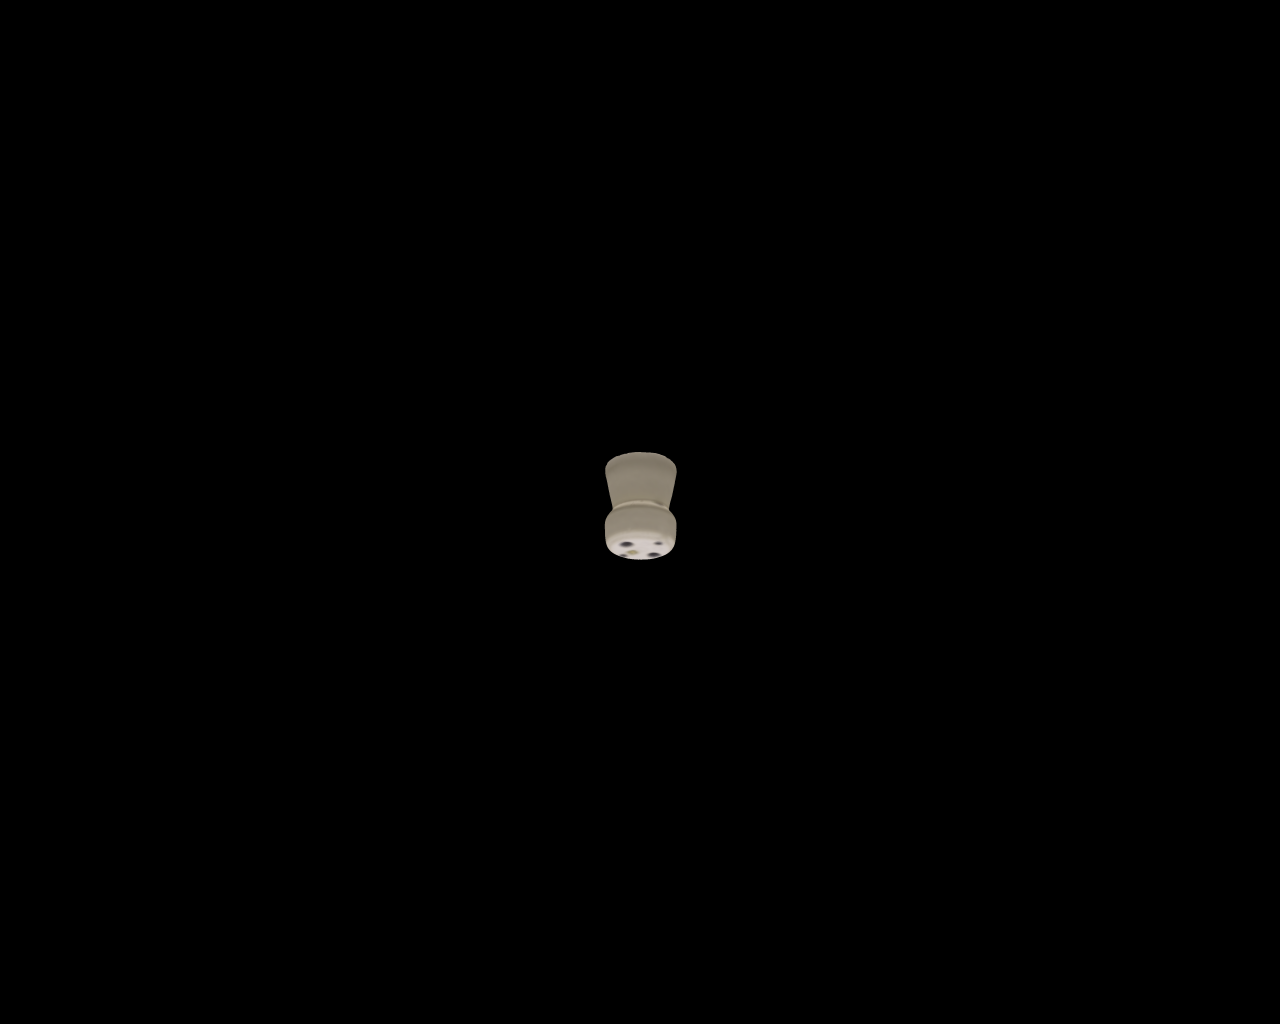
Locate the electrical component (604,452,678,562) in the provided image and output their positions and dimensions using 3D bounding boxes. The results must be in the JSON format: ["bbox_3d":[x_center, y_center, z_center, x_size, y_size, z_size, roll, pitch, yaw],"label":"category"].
[{"bbox_3d":[0.001,-0.003,0.650,0.045,0.055,0.044,0,-23,0],"label":"electrical component"}]
